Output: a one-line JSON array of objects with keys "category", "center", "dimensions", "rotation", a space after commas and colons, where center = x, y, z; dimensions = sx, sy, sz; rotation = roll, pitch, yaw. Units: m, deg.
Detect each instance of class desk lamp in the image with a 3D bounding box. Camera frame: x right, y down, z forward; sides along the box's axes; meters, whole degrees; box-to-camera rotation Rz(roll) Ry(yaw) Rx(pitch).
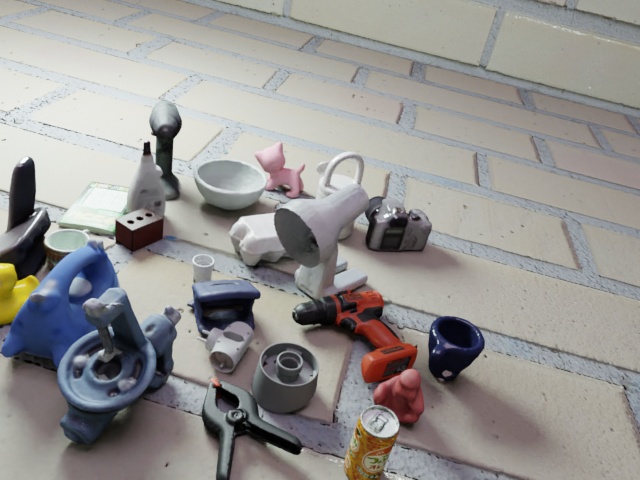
[{"category": "desk lamp", "center": [0.010, 0.004, 1.063], "dimensions": [0.117, 0.213, 0.204], "rotation": [35, 38, 31]}]

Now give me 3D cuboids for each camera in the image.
[{"category": "camera", "center": [0.167, -0.051, 1.310], "dimensions": [0.143, 0.101, 0.136], "rotation": [1, 34, -19]}]

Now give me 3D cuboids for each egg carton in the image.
[{"category": "egg carton", "center": [-0.104, -0.003, 1.167], "dimensions": [0.151, 0.069, 0.107], "rotation": [-10, 39, -32]}]

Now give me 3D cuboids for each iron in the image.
[{"category": "iron", "center": [-0.376, 0.072, 0.884], "dimensions": [0.118, 0.141, 0.258], "rotation": [13, 32, 0]}]

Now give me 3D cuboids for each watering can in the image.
[{"category": "watering can", "center": [0.038, -0.111, 1.268], "dimensions": [0.172, 0.194, 0.101], "rotation": [34, 38, 30]}]

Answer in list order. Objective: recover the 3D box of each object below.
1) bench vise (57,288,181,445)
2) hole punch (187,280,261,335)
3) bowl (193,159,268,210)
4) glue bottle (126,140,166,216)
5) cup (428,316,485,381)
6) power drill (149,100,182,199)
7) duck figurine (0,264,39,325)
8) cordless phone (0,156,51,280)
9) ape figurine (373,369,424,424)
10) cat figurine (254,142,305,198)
[{"category": "bench vise", "center": [-0.266, 0.131, 0.759], "dimensions": [0.121, 0.220, 0.207], "rotation": [13, 32, -1]}, {"category": "hole punch", "center": [-0.163, 0.097, 0.970], "dimensions": [0.109, 0.091, 0.101], "rotation": [-2, 35, -22]}, {"category": "bowl", "center": [-0.205, -0.116, 1.300], "dimensions": [0.167, 0.075, 0.167], "rotation": [10, 32, -6]}, {"category": "glue bottle", "center": [-0.351, -0.122, 1.163], "dimensions": [0.078, 0.173, 0.037], "rotation": [-10, 39, -32]}, {"category": "cup", "center": [0.211, 0.194, 0.953], "dimensions": [0.091, 0.095, 0.118], "rotation": [33, 37, 28]}, {"category": "power drill", "center": [-0.340, -0.201, 1.256], "dimensions": [0.076, 0.208, 0.229], "rotation": [2, 34, -17]}, {"category": "duck figurine", "center": [-0.489, 0.074, 0.891], "dimensions": [0.077, 0.086, 0.105], "rotation": [29, 36, 24]}, {"category": "cordless phone", "center": [-0.516, -0.038, 0.963], "dimensions": [0.094, 0.185, 0.147], "rotation": [7, 33, -9]}, {"category": "ape figurine", "center": [0.126, 0.232, 0.866], "dimensions": [0.077, 0.092, 0.076], "rotation": [33, 37, 28]}, {"category": "cat figurine", "center": [-0.096, -0.178, 1.395], "dimensions": [0.127, 0.118, 0.067], "rotation": [16, 32, 5]}]
